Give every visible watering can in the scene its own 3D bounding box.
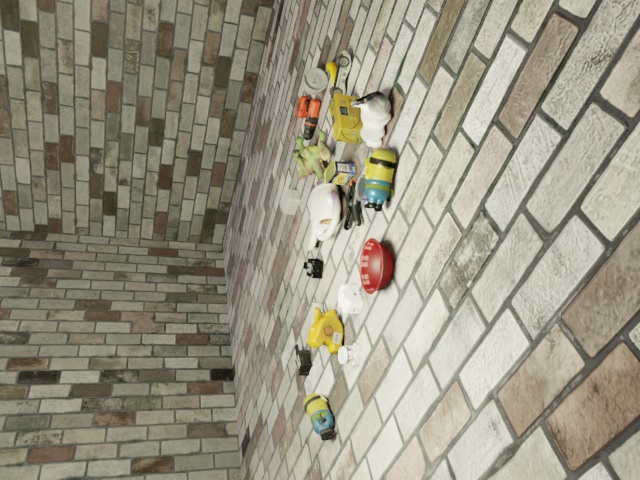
[{"bbox_3d":[0.006,-0.097,1.929,0.342,0.104,0.228,134,139,-63],"label":"watering can"}]

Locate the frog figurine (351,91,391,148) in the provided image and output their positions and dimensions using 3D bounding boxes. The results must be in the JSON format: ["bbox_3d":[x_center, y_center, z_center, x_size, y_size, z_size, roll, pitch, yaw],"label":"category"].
[{"bbox_3d":[0.170,-0.367,1.575,0.158,0.124,0.137,62,159,-16],"label":"frog figurine"}]

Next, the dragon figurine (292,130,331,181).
[{"bbox_3d":[-0.027,-0.287,2.106,0.401,0.122,0.248,108,151,-57],"label":"dragon figurine"}]
